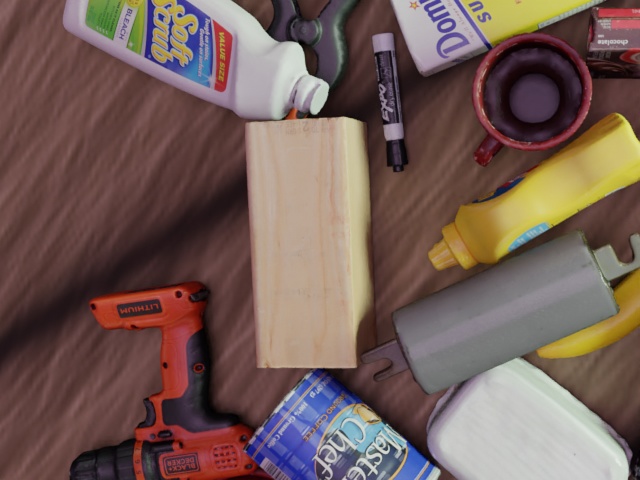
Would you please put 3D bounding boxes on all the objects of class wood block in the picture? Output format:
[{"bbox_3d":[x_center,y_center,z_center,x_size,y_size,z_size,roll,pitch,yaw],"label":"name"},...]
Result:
[{"bbox_3d":[-0.007,0.001,0.922,0.090,0.090,0.206,-2,93,14],"label":"wood block"}]

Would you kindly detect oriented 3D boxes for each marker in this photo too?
[{"bbox_3d":[0.062,-0.120,0.936,0.020,0.020,0.121,-7,92,13],"label":"marker"}]

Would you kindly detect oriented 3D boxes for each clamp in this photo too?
[{"bbox_3d":[-0.001,-0.188,0.934,0.120,0.039,0.171,3,102,17],"label":"clamp"}]

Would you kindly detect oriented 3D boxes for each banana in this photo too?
[{"bbox_3d":[0.261,0.031,0.890,0.070,0.037,0.198,36,100,18],"label":"banana"}]

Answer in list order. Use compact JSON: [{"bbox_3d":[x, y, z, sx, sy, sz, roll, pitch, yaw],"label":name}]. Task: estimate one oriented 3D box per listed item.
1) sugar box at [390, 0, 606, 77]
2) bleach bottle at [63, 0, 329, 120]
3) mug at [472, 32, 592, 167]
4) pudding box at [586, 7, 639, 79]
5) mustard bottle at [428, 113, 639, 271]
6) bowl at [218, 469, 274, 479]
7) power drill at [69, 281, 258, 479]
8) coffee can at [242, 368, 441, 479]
[{"bbox_3d":[0.149,-0.214,0.897,0.176,0.048,0.093,-22,88,12],"label":"sugar box"},{"bbox_3d":[-0.102,-0.178,0.926,0.251,0.068,0.103,27,104,20],"label":"bleach bottle"},{"bbox_3d":[0.168,-0.109,0.879,0.093,0.081,0.117,37,100,9],"label":"mug"},{"bbox_3d":[0.256,-0.154,0.840,0.090,0.113,0.039,3,90,13],"label":"pudding box"},{"bbox_3d":[0.174,-0.030,0.875,0.192,0.096,0.058,-32,86,13],"label":"mustard bottle"},{"bbox_3d":[-0.074,0.285,0.948,0.162,0.055,0.162,-5,77,22],"label":"bowl"},{"bbox_3d":[-0.157,0.138,0.983,0.184,0.057,0.187,-10,93,10],"label":"power drill"},{"bbox_3d":[0.019,0.190,0.919,0.140,0.102,0.103,40,101,8],"label":"coffee can"}]
